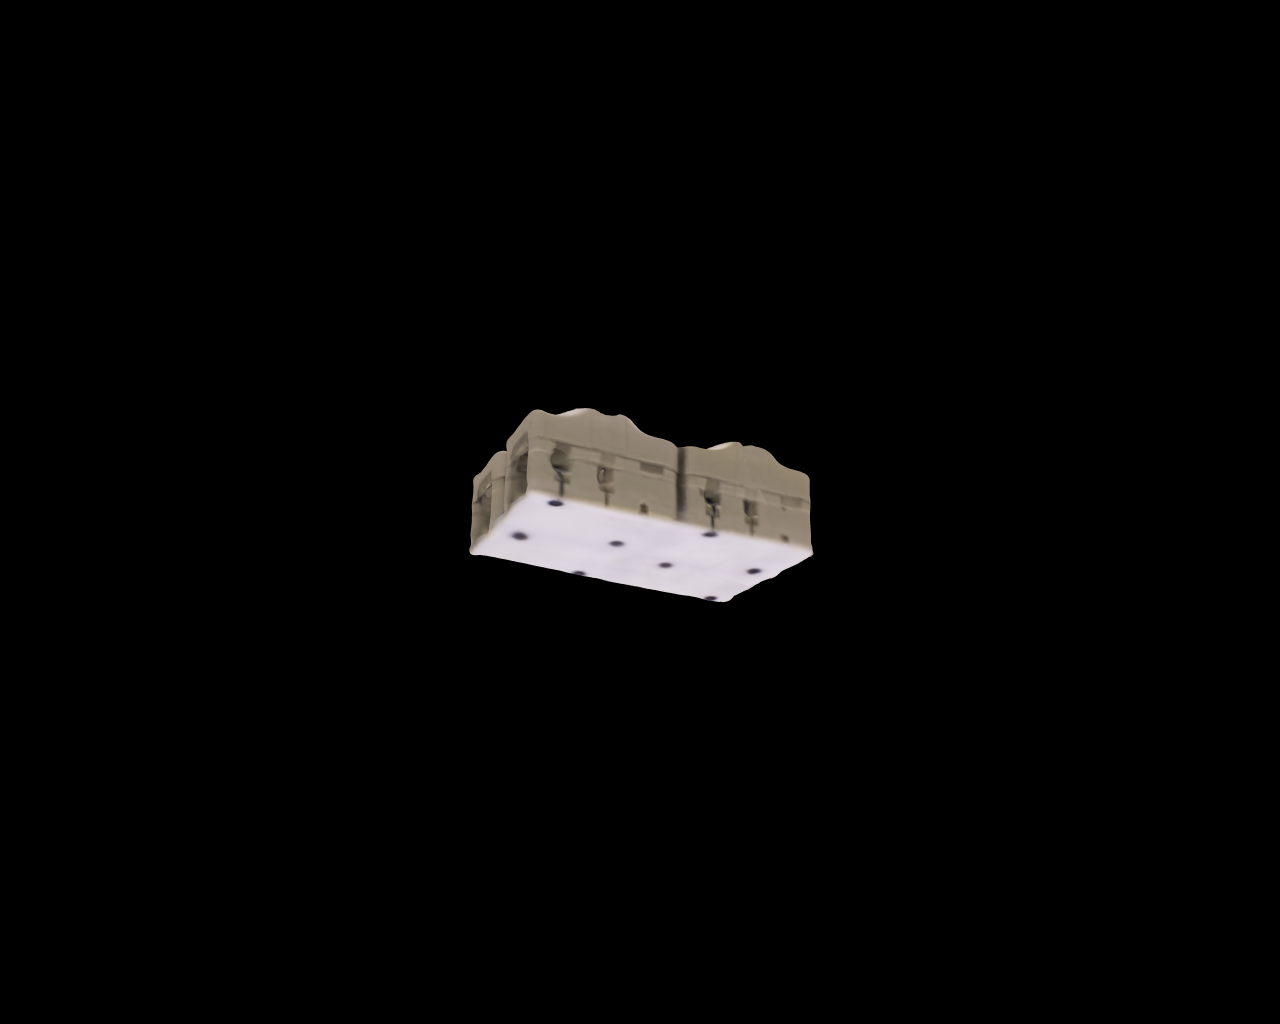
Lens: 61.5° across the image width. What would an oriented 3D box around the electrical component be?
[{"bbox_3d":[0.001,-0.003,0.650,0.186,0.060,0.105,12,-27,-25],"label":"electrical component"}]
